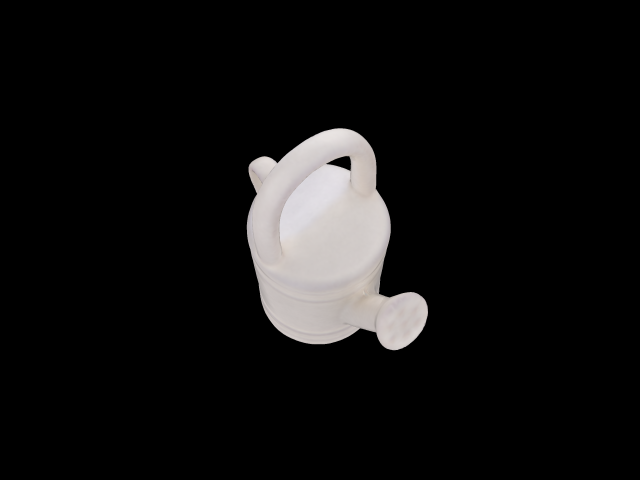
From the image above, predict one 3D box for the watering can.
[{"bbox_3d":[0.005,0.000,0.401,0.172,0.194,0.101,28,66,14],"label":"watering can"}]
